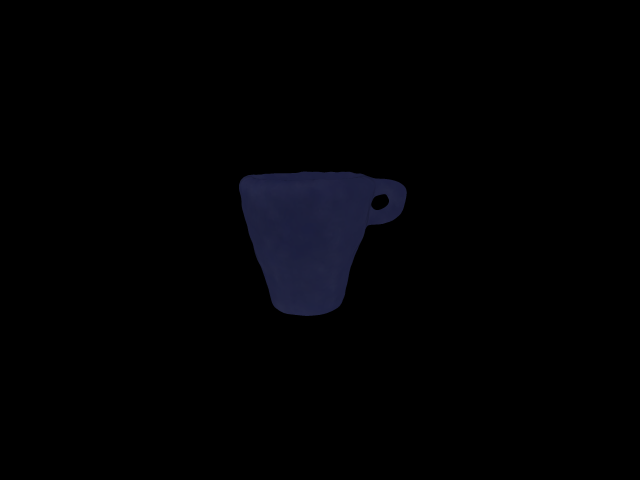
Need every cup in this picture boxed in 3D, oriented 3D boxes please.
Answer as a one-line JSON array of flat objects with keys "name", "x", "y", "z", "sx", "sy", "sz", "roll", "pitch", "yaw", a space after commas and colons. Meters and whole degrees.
[{"name": "cup", "x": 0.004, "y": 0.001, "z": 0.400, "sx": 0.118, "sy": 0.095, "sz": 0.091, "roll": -3, "pitch": 11, "yaw": -16}]
